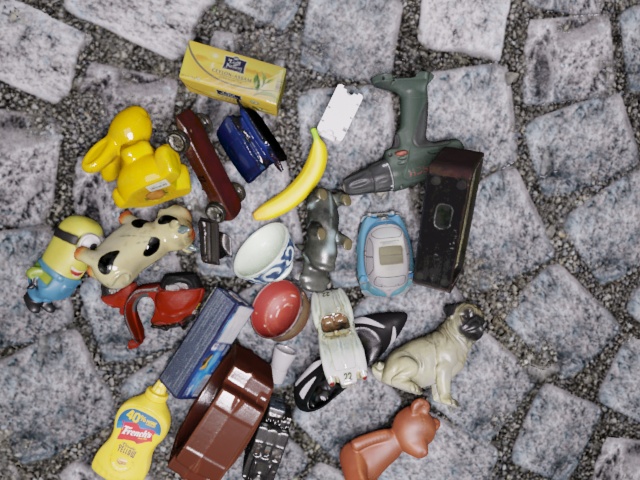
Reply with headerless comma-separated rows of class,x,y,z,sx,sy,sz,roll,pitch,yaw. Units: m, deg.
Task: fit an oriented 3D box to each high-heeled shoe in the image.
high-heeled shoe,0.059,0.207,0.945,0.249,0.145,0.086,-36,95,0

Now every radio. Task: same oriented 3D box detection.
radio,0.218,-0.033,0.915,0.073,0.131,0.229,12,114,21

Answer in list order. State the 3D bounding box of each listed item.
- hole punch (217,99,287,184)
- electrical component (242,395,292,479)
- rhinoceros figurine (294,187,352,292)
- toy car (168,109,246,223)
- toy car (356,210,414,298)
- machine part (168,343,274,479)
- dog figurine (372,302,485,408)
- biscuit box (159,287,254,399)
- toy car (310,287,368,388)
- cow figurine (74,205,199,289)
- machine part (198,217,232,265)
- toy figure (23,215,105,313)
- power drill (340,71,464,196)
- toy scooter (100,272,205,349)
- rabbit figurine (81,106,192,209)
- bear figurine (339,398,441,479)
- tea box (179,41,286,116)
hole punch,-0.126,-0.162,0.935,0.092,0.116,0.142,-30,94,6
electrical component,-0.093,0.350,0.957,0.058,0.115,0.134,18,91,-9
rhinoceros figurine,-0.002,-0.003,0.952,0.073,0.112,0.190,11,78,-32
toy car,-0.194,-0.122,0.917,0.053,0.089,0.201,-7,121,32
toy car,0.122,0.029,0.963,0.109,0.103,0.161,-3,95,-5
machine part,-0.161,0.290,0.905,0.087,0.201,0.201,34,89,-8
dog figurine,0.201,0.191,0.989,0.172,0.121,0.190,20,77,-7
biscuit box,-0.202,0.184,0.954,0.063,0.059,0.202,35,93,30
toy car,0.030,0.164,0.929,0.073,0.202,0.056,-10,132,-5
cow figurine,-0.298,0.007,0.920,0.127,0.085,0.195,30,57,26
machine part,-0.182,0.005,0.923,0.039,0.139,0.084,-10,85,1
toy figure,-0.449,0.040,0.936,0.089,0.082,0.180,39,92,-7
power drill,0.140,-0.192,0.965,0.232,0.086,0.207,-7,89,-5
toy scooter,-0.295,0.125,0.953,0.184,0.075,0.135,-2,92,-1
rabbit figurine,-0.319,-0.145,0.935,0.162,0.122,0.173,-21,80,7
bear figurine,0.139,0.387,0.973,0.196,0.132,0.120,-26,128,2
tea box,-0.147,-0.277,0.933,0.170,0.098,0.068,16,91,-3
